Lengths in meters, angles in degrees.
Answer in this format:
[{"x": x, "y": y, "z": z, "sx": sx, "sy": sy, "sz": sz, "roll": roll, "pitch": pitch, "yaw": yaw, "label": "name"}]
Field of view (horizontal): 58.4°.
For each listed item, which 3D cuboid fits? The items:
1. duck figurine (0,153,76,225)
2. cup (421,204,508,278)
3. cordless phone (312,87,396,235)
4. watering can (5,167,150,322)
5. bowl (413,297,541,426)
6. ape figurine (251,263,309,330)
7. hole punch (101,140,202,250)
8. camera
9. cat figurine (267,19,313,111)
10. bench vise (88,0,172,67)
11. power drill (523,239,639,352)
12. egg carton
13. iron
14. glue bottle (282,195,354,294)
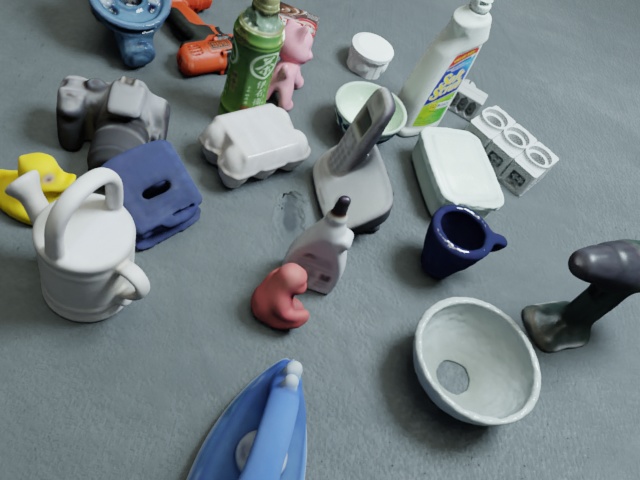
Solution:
[{"x": -0.338, "y": -0.070, "z": 0.683, "sx": 0.105, "sy": 0.086, "sz": 0.077, "roll": 15, "pitch": 52, "yaw": -10, "label": "duck figurine"}, {"x": 0.195, "y": 0.013, "z": 0.815, "sx": 0.118, "sy": 0.095, "sz": 0.091, "roll": 9, "pitch": 53, "yaw": -14, "label": "cup"}, {"x": 0.062, "y": -0.106, "z": 0.793, "sx": 0.094, "sy": 0.185, "sz": 0.147, "roll": -3, "pitch": 57, "yaw": -22, "label": "cordless phone"}, {"x": -0.251, "y": -0.004, "z": 0.598, "sx": 0.173, "sy": 0.194, "sz": 0.101, "roll": 19, "pitch": 51, "yaw": -7, "label": "watering can"}, {"x": 0.184, "y": 0.160, "z": 0.718, "sx": 0.168, "sy": 0.074, "sz": 0.167, "roll": 10, "pitch": 53, "yaw": -13, "label": "bowl"}, {"x": -0.041, "y": 0.062, "z": 0.694, "sx": 0.076, "sy": 0.092, "sz": 0.077, "roll": 6, "pitch": 54, "yaw": -16, "label": "ape figurine"}, {"x": -0.209, "y": -0.059, "z": 0.720, "sx": 0.101, "sy": 0.091, "sz": 0.109, "roll": 45, "pitch": 53, "yaw": 14, "label": "hole punch"}, {"x": -0.276, "y": -0.144, "z": 0.750, "sx": 0.143, "sy": 0.100, "sz": 0.137, "roll": 9, "pitch": 53, "yaw": -14, "label": "camera"}, {"x": -0.049, "y": -0.296, "z": 0.932, "sx": 0.067, "sy": 0.117, "sz": 0.128, "roll": 20, "pitch": 51, "yaw": -5, "label": "cat figurine"}, {"x": -0.303, "y": -0.400, "z": 0.847, "sx": 0.122, "sy": 0.219, "sz": 0.207, "roll": -34, "pitch": 72, "yaw": -35, "label": "bench vise"}, {"x": 0.371, "y": 0.071, "z": 0.765, "sx": 0.230, "sy": 0.208, "sz": 0.075, "roll": -5, "pitch": 58, "yaw": -23, "label": "power drill"}, {"x": -0.094, "y": -0.138, "z": 0.833, "sx": 0.151, "sy": 0.069, "sz": 0.107, "roll": -24, "pitch": 67, "yaw": -32, "label": "egg carton"}, {"x": -0.056, "y": 0.203, "z": 0.556, "sx": 0.118, "sy": 0.141, "sz": 0.258, "roll": 21, "pitch": 51, "yaw": -4, "label": "iron"}, {"x": 0.006, "y": 0.003, "z": 0.702, "sx": 0.078, "sy": 0.173, "sz": 0.037, "roll": 22, "pitch": 51, "yaw": -4, "label": "glue bottle"}]
